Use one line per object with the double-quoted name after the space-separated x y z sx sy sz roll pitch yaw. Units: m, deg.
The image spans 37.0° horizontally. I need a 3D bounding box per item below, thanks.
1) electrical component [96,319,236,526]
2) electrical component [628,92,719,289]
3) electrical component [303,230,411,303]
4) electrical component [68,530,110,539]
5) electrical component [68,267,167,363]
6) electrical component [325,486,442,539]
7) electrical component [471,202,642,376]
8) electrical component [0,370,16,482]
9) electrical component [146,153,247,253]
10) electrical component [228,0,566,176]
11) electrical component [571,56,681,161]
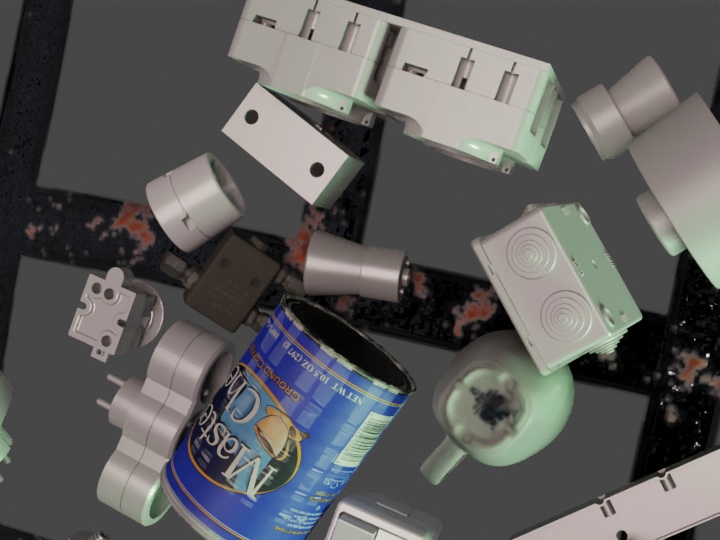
-0.146 0.096 0.735 0.074 0.052 0.138 25 95 14 "electrical component"
0.196 -0.040 0.618 0.060 0.108 0.108 -32 81 19 "electrical component"
0.000 0.000 0.704 0.065 0.044 0.044 9 91 11 "electrical component"
-0.203 0.215 0.753 0.043 0.043 0.081 41 99 13 "electrical component"
-0.164 0.030 0.740 0.048 0.055 0.066 22 95 15 "electrical component"
0.004 0.196 0.687 0.062 0.061 0.096 21 94 15 "electrical component"
0.120 0.007 0.641 0.048 0.100 0.099 -32 81 26 "electrical component"
-0.274 0.119 0.764 0.047 0.083 0.075 -21 122 14 "electrical component"
-0.109 -0.047 0.728 0.047 0.055 0.055 -30 81 9 "electrical component"
0.024 -0.116 0.665 0.186 0.105 0.060 21 95 15 "electrical component"
0.163 -0.098 0.658 0.055 0.045 0.045 -30 81 13 "electrical component"
